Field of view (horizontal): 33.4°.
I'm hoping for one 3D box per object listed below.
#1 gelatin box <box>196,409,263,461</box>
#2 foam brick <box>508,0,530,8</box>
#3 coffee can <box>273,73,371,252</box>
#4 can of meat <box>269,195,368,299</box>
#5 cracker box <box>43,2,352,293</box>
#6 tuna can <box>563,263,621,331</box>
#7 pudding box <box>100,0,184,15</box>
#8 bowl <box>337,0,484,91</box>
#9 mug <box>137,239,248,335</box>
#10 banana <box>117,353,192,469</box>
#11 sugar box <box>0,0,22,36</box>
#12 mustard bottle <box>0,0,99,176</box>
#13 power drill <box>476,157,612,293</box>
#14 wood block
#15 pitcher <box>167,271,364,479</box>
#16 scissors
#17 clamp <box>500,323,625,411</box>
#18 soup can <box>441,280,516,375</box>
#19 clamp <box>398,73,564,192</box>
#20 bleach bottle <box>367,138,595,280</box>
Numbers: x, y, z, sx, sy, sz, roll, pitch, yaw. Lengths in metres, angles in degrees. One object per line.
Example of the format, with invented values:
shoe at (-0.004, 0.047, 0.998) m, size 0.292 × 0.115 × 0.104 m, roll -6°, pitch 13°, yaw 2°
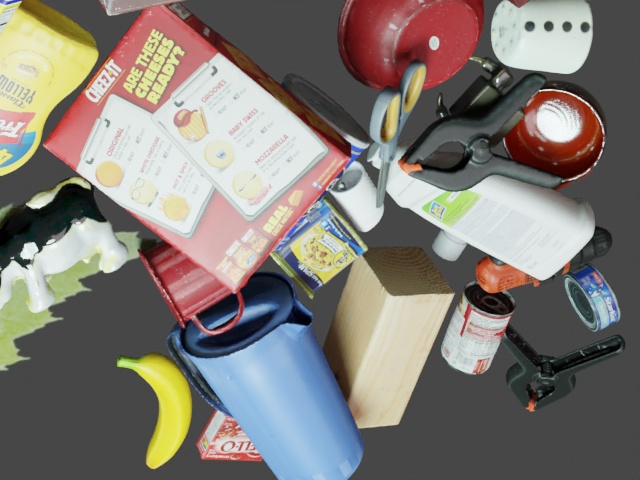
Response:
gelatin box at (-0.096, 0.236, 1.310) m, size 0.089 × 0.030 × 0.073 m, roll 12°, pitch 120°, yaw -36°
foam brick at (0.185, -0.273, 1.020) m, size 0.051 × 0.053 × 0.078 m, roll -37°, pitch 136°, yaw 3°
coffee can at (-0.034, -0.074, 1.029) m, size 0.102 × 0.103 × 0.140 m, roll 26°, pitch 111°, yaw -42°
can of meat at (-0.008, 0.001, 1.142) m, size 0.084 × 0.057 × 0.102 m, roll -39°, pitch 136°, yaw 2°
cracker box at (-0.104, -0.084, 0.937) m, size 0.213 × 0.072 × 0.164 m, roll 39°, pitch 105°, yaw -9°
tuna can at (0.352, 0.075, 1.387) m, size 0.033 × 0.086 × 0.086 m, roll -26°, pitch 135°, yaw -5°
pudding box at (-0.131, -0.225, 0.856) m, size 0.113 × 0.090 × 0.039 m, roll -15°, pitch 134°, yaw -19°
bowl at (0.100, -0.203, 1.031) m, size 0.162 × 0.055 × 0.162 m, roll -15°, pitch 132°, yaw -18°
mug at (-0.120, 0.039, 1.075) m, size 0.081 × 0.117 × 0.093 m, roll -31°, pitch 171°, yaw -10°
banana at (-0.180, 0.190, 1.223) m, size 0.069 × 0.037 × 0.198 m, roll -6°, pitch 130°, yaw -1°
sugar box at (-0.293, -0.172, 0.814) m, size 0.093 × 0.048 × 0.176 m, roll 35°, pitch 111°, yaw -7°
mustard bottle at (-0.275, -0.110, 0.894) m, size 0.096 × 0.058 × 0.192 m, roll 26°, pitch 112°, yaw -34°
power drill at (0.278, -0.027, 1.278) m, size 0.184 × 0.057 × 0.188 m, roll -18°, pitch 133°, yaw -15°
wood block at (0.070, 0.116, 1.259) m, size 0.090 × 0.091 × 0.206 m, roll -1°, pitch 127°, yaw -28°
pitcher at (-0.052, 0.164, 1.172) m, size 0.145 × 0.149 × 0.242 m, roll -32°, pitch 121°, yaw -10°
scissors at (0.076, -0.105, 1.048) m, size 0.096 × 0.016 × 0.202 m, roll -57°, pitch 164°, yaw -14°
clamp at (0.316, 0.175, 1.444) m, size 0.164 × 0.036 × 0.210 m, roll 4°, pitch 145°, yaw 8°
soup can at (0.198, 0.111, 1.343) m, size 0.068 × 0.068 × 0.102 m, roll -4°, pitch 129°, yaw -27°
clamp at (0.169, -0.086, 1.092) m, size 0.171 × 0.039 × 0.120 m, roll -23°, pitch 99°, yaw 0°
bleach bottle at (0.167, -0.048, 1.152) m, size 0.250 × 0.068 × 0.103 m, roll 26°, pitch 126°, yaw -18°
